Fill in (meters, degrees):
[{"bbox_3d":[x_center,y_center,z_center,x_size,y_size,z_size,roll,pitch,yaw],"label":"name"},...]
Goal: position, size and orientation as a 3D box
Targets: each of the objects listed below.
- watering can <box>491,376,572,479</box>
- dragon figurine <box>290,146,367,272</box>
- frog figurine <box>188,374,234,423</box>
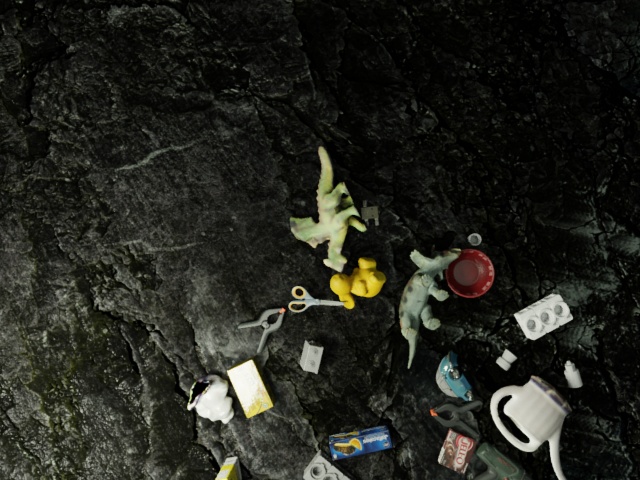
[{"bbox_3d":[0.712,0.590,1.646,0.349,0.103,0.225,44,88,5],"label":"watering can"},{"bbox_3d":[0.005,-0.087,1.737,0.242,0.122,0.413,-28,80,8],"label":"dragon figurine"},{"bbox_3d":[-0.347,0.527,1.709,0.157,0.123,0.138,38,79,-32],"label":"frog figurine"}]
